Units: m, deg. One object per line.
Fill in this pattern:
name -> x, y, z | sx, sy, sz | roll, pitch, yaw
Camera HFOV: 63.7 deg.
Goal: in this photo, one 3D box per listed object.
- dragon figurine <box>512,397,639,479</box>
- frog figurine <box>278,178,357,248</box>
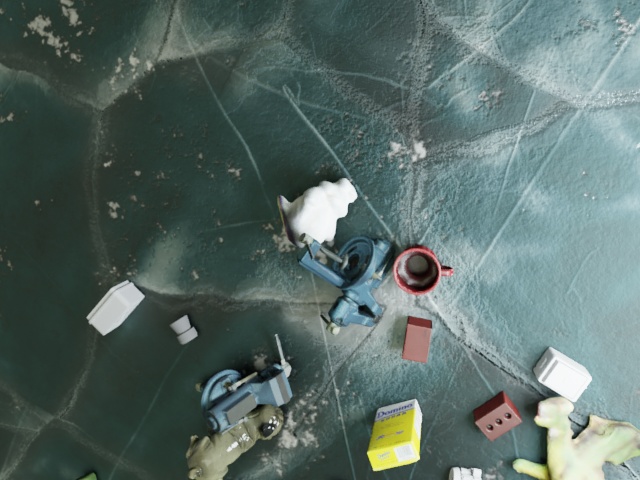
dragon figurine -> 0.548, 0.467, 1.007 | 0.409, 0.123, 0.242 | 43, 95, -4
frog figurine -> 0.003, -0.053, 1.057 | 0.159, 0.125, 0.134 | -15, 127, 5
